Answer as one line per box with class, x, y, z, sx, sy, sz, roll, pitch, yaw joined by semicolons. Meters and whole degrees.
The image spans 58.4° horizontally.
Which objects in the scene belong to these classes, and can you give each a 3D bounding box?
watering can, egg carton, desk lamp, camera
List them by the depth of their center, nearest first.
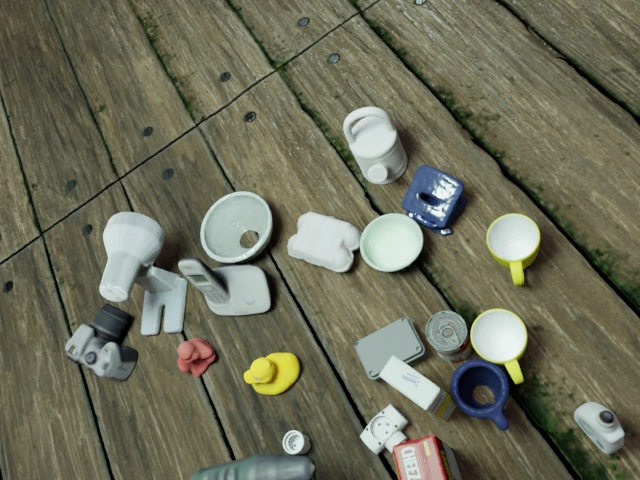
watering can;0.111;-0.194;1.146;0.101;0.194;0.172;-32;60;4
egg carton;0.011;0.004;1.166;0.150;0.070;0.107;17;73;26
desk lamp;-0.369;0.072;1.192;0.117;0.214;0.203;-10;64;16
camera;-0.462;0.212;1.229;0.142;0.101;0.137;20;75;27

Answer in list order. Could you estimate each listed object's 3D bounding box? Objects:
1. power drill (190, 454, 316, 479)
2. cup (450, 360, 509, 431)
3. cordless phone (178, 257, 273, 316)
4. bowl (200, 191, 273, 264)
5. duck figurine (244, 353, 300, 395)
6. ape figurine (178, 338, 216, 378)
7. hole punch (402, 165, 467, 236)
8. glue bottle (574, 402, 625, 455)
power drill;-0.085;0.394;0.943;0.229;0.209;0.075;-15;62;14
cup;0.272;0.261;0.937;0.091;0.095;0.117;-33;60;4
cordless phone;-0.185;0.082;1.136;0.147;0.185;0.094;-8;64;17
bowl;-0.169;-0.017;1.239;0.167;0.075;0.167;-8;64;17
duck figurine;-0.095;0.247;1.084;0.104;0.086;0.077;-27;60;7
ape figurine;-0.255;0.229;1.149;0.077;0.092;0.076;-10;64;16
hole punch;0.221;-0.077;1.112;0.108;0.091;0.101;31;80;29
glue bottle;0.412;0.268;0.835;0.037;0.173;0.078;-36;59;2
